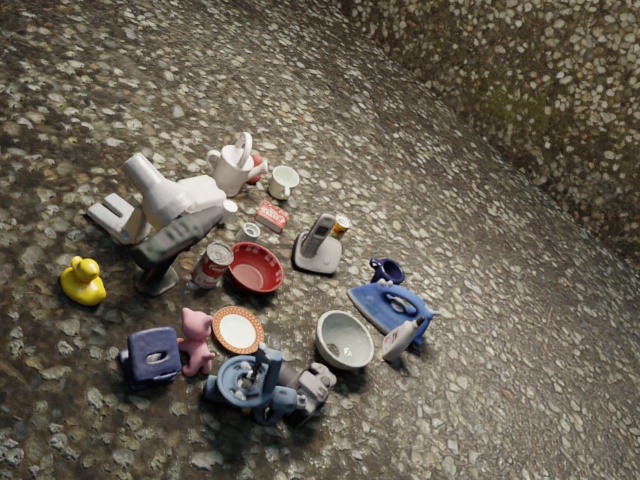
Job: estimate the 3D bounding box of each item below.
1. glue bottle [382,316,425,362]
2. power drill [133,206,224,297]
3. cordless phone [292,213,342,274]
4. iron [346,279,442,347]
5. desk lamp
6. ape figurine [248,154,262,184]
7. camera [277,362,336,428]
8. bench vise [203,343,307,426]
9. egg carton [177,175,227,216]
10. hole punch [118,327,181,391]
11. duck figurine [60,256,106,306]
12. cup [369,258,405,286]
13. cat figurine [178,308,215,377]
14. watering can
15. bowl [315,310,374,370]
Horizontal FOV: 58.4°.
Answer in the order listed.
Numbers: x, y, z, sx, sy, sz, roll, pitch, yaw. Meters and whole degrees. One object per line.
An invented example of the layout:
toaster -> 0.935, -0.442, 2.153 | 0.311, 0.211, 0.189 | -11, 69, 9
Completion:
glue bottle -> 0.228, 0.255, 1.542 | 0.037, 0.173, 0.078 | 27, 38, -16
power drill -> -0.329, 0.026, 1.279 | 0.075, 0.208, 0.230 | 44, 37, 7
cordless phone -> 0.015, 0.006, 1.609 | 0.148, 0.185, 0.094 | 12, 44, -31
iron -> 0.214, 0.183, 1.631 | 0.258, 0.141, 0.119 | 35, 37, -6
desk lamp -> -0.407, -0.084, 1.322 | 0.203, 0.213, 0.118 | 38, 37, -1
ape figurine -> -0.203, -0.223, 1.739 | 0.078, 0.092, 0.076 | -7, 56, -44
camera -> -0.046, 0.324, 1.300 | 0.137, 0.100, 0.143 | 41, 37, 3
bench vise -> -0.112, 0.286, 1.185 | 0.208, 0.219, 0.121 | 12, 44, -31
egg carton -> -0.328, -0.117, 1.542 | 0.107, 0.069, 0.151 | 49, 38, 13
hole punch -> -0.335, 0.237, 1.153 | 0.109, 0.091, 0.101 | -6, 56, -43
duck figurine -> -0.485, 0.080, 1.193 | 0.104, 0.086, 0.078 | 44, 37, 6
cup -> 0.182, 0.110, 1.718 | 0.118, 0.094, 0.092 | 31, 38, -10
cat figurine -> -0.259, 0.210, 1.223 | 0.067, 0.117, 0.127 | -5, 55, -43
watering can -> -0.233, -0.222, 1.628 | 0.173, 0.193, 0.100 | -4, 54, -42
bowl -> 0.050, 0.267, 1.461 | 0.168, 0.074, 0.167 | 23, 40, -20
